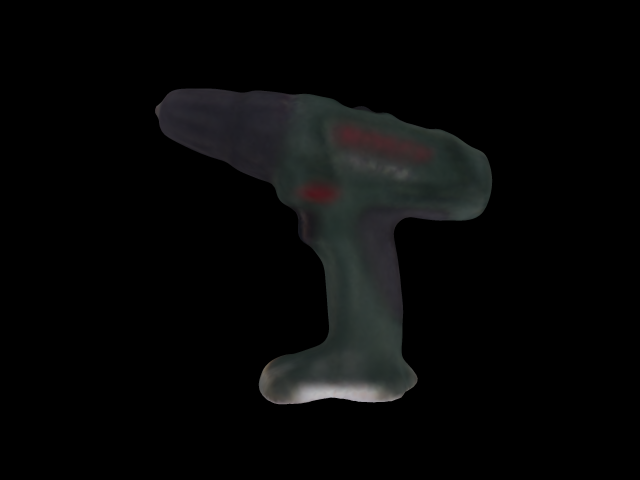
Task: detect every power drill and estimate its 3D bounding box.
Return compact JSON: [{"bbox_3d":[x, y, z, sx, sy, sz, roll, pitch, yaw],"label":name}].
[{"bbox_3d":[0.004,0.001,0.400,0.229,0.208,0.075,0,4,-7],"label":"power drill"}]
